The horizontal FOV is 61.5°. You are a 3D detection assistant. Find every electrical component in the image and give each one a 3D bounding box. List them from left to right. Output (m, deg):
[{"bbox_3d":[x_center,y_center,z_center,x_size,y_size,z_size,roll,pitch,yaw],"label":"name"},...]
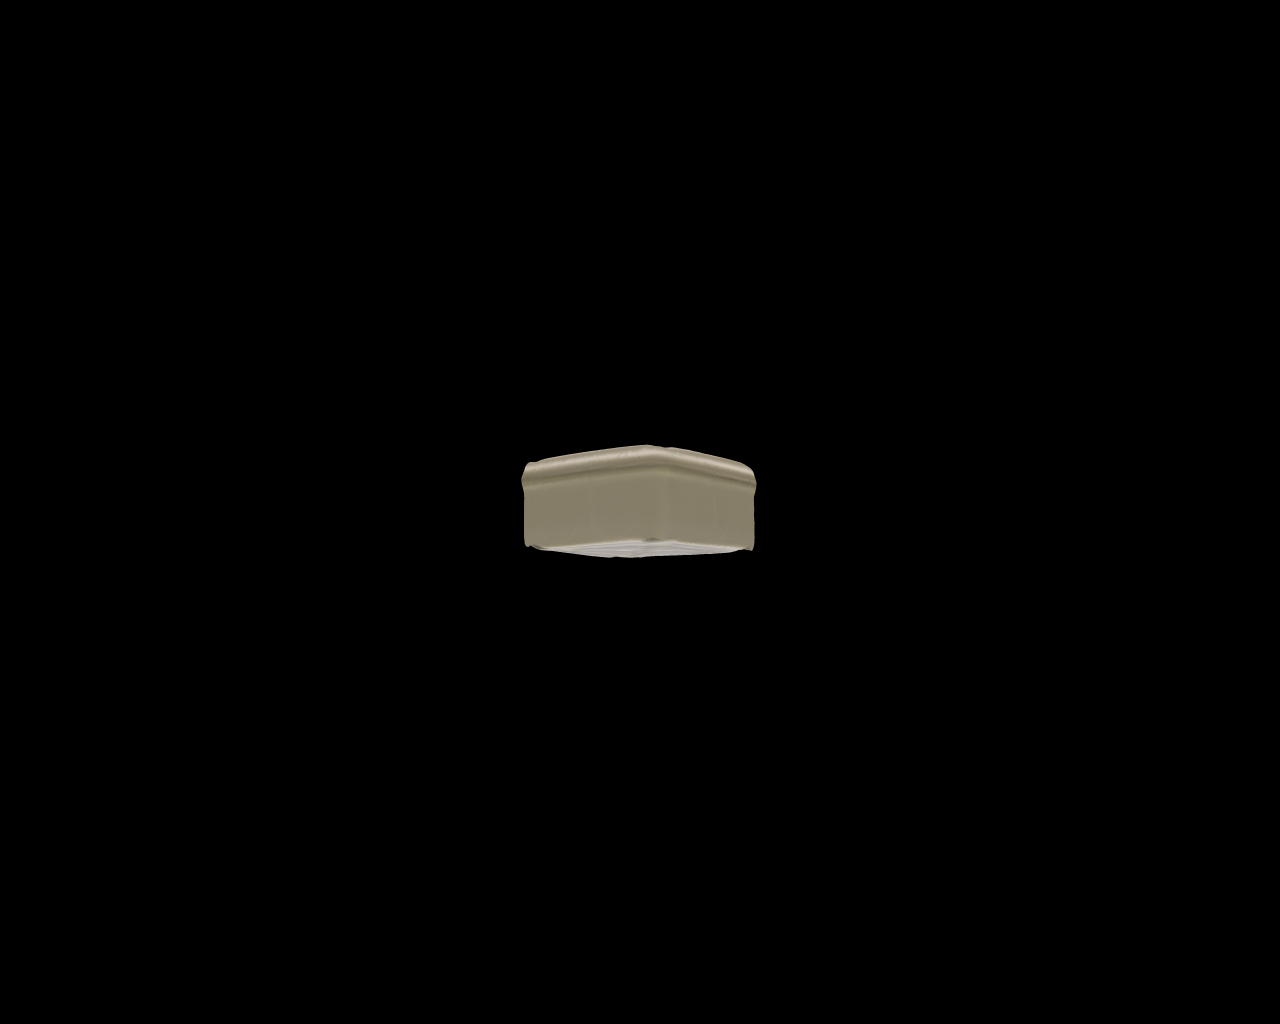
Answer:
[{"bbox_3d":[0.001,-0.003,0.650,0.108,0.056,0.109,-5,-8,35],"label":"electrical component"}]
